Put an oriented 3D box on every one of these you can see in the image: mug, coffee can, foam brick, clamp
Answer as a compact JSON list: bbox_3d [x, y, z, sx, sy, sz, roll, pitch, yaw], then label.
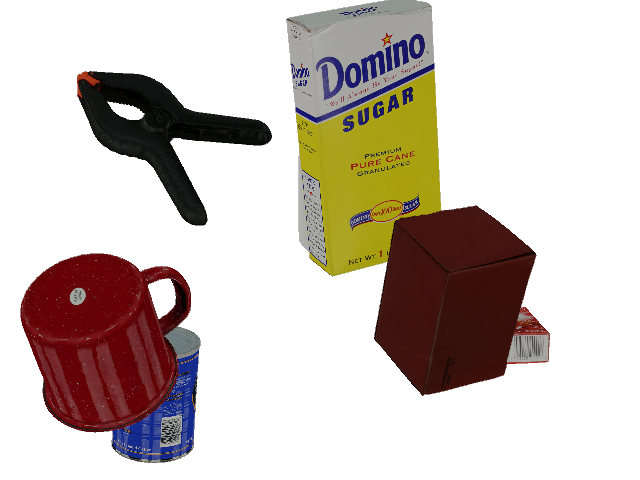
[{"bbox_3d":[-0.136,0.057,0.699,0.117,0.081,0.093,-30,47,-22],"label":"mug"},{"bbox_3d":[-0.202,0.185,1.307,0.103,0.140,0.103,5,16,-2],"label":"coffee can"},{"bbox_3d":[0.065,0.029,0.537,0.052,0.078,0.051,-9,37,-26],"label":"foam brick"},{"bbox_3d":[-0.129,-0.099,0.921,0.120,0.171,0.039,-44,-10,-37],"label":"clamp"}]

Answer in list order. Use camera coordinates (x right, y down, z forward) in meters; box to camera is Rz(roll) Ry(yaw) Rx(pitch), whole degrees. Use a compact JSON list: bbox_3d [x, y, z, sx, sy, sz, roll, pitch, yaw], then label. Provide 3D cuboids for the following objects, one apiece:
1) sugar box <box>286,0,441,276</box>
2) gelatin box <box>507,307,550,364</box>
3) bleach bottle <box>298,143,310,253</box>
[{"bbox_3d":[0.033,-0.071,0.736,0.093,0.176,0.048,-15,27,-20],"label":"sugar box"},{"bbox_3d":[0.146,0.082,0.930,0.089,0.030,0.073,-2,14,-5],"label":"gelatin box"},{"bbox_3d":[0.026,-0.104,1.070,0.102,0.251,0.068,-22,40,-30],"label":"bleach bottle"}]
